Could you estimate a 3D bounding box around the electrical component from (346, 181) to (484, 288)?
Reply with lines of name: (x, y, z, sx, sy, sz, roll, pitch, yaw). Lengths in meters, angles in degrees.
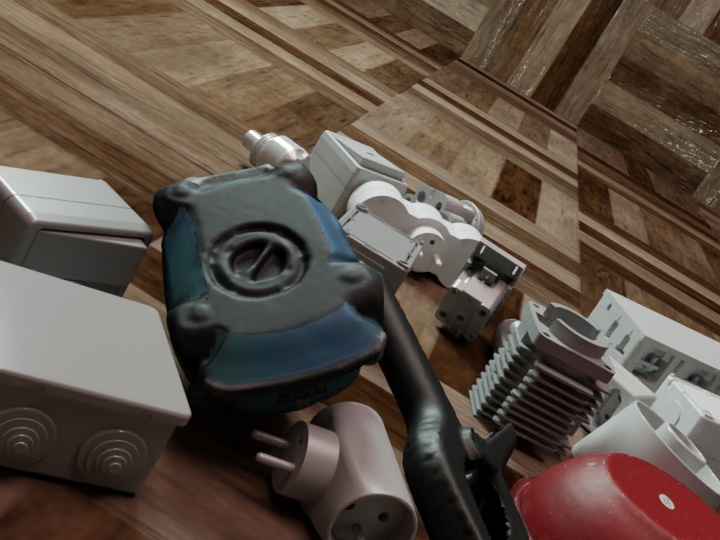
electrical component: (0.055, -0.022, 0.939, 0.138, 0.052, 0.073, 26, 19, -18)

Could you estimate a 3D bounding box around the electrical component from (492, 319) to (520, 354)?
electrical component: (0.124, 0.056, 0.872, 0.035, 0.035, 0.061, 28, 16, -9)

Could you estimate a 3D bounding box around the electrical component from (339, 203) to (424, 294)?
electrical component: (0.000, 0.000, 0.780, 0.062, 0.061, 0.096, 32, 18, 2)

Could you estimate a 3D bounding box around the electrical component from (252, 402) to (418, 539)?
electrical component: (-0.017, 0.098, 0.524, 0.079, 0.044, 0.077, 24, 19, -21)

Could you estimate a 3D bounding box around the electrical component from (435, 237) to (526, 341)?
electrical component: (0.095, 0.019, 0.863, 0.042, 0.081, 0.063, 32, 47, 8)

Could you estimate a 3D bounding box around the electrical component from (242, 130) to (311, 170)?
electrical component: (-0.077, -0.100, 0.951, 0.062, 0.043, 0.043, 38, 19, 21)

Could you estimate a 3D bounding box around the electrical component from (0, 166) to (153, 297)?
electrical component: (-0.155, -0.010, 0.560, 0.061, 0.061, 0.096, 42, 21, 30)

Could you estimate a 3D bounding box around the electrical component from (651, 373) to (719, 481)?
electrical component: (0.278, 0.136, 0.861, 0.096, 0.061, 0.061, 23, 20, -23)

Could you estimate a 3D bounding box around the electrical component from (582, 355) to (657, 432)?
electrical component: (0.201, 0.099, 0.860, 0.077, 0.047, 0.066, 8, 29, -50)

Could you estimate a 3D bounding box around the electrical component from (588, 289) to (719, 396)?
electrical component: (0.284, 0.089, 0.992, 0.150, 0.061, 0.089, 24, 19, -21)

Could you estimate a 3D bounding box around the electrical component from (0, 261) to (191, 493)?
electrical component: (-0.131, 0.047, 0.471, 0.100, 0.048, 0.099, 20, 21, -31)

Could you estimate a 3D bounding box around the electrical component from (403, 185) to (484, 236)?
electrical component: (0.081, -0.044, 1.027, 0.057, 0.058, 0.078, 18, 8, -37)

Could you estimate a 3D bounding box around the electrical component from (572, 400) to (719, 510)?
electrical component: (0.209, 0.143, 0.769, 0.099, 0.064, 0.099, 41, 13, -12)

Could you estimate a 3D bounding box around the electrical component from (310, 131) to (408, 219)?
electrical component: (-0.008, -0.089, 1.001, 0.062, 0.061, 0.096, 17, 23, -37)
